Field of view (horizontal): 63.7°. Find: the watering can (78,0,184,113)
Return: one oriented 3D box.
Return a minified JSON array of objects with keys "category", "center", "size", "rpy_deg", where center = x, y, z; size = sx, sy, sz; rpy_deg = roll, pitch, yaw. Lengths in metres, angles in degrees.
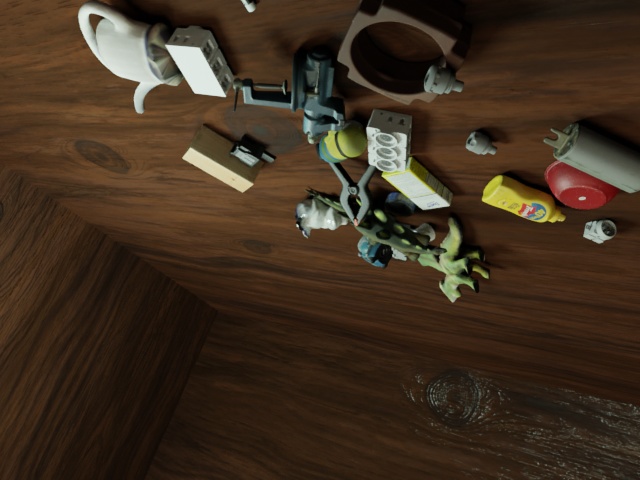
[{"category":"watering can","center":[-0.420,-0.412,1.215],"size":[0.225,0.106,0.340],"rpy_deg":[13,155,16]}]

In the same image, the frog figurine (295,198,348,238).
[{"category":"frog figurine","center":[0.005,-0.083,1.646],"size":[0.159,0.125,0.134],"rpy_deg":[-22,137,5]}]

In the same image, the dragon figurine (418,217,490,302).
[{"category":"dragon figurine","center":[0.386,0.058,1.615],"size":[0.243,0.124,0.403],"rpy_deg":[7,139,44]}]
